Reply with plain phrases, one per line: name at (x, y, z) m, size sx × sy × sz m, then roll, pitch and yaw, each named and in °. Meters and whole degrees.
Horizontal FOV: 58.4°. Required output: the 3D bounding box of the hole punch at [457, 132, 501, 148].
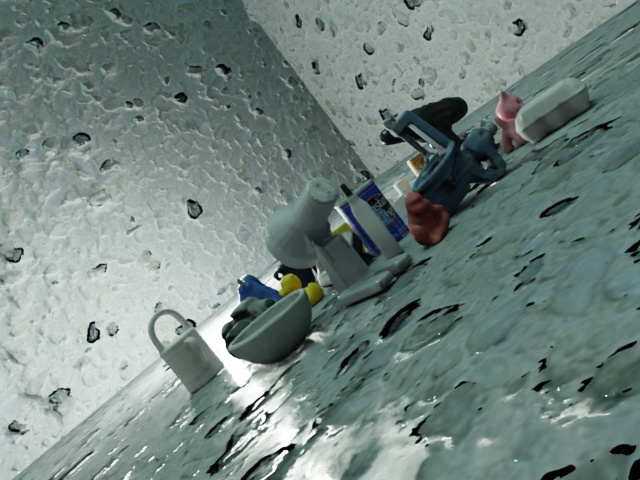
hole punch at (0.376, -0.236, 1.437) m, size 0.101 × 0.091 × 0.108 m, roll -40°, pitch 5°, yaw -28°

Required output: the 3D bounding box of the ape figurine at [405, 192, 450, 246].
ape figurine at (0.177, -0.041, 0.982) m, size 0.078 × 0.092 × 0.076 m, roll -38°, pitch 5°, yaw -5°

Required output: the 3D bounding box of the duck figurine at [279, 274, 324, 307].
duck figurine at (-0.048, 0.111, 1.254) m, size 0.104 × 0.086 × 0.078 m, roll -34°, pitch 6°, yaw 41°

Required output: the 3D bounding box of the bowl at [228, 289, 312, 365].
bowl at (-0.072, 0.162, 0.986) m, size 0.167 × 0.075 × 0.167 m, roll -37°, pitch 4°, yaw 4°

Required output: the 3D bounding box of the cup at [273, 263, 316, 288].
cup at (-0.063, 0.092, 1.520) m, size 0.118 × 0.095 × 0.091 m, roll -41°, pitch 6°, yaw -41°

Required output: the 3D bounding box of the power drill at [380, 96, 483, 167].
power drill at (0.270, -0.214, 1.290) m, size 0.230 × 0.208 × 0.075 m, roll -39°, pitch 5°, yaw -22°

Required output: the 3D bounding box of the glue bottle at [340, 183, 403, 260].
glue bottle at (0.093, -0.039, 1.103) m, size 0.037 × 0.173 × 0.078 m, roll -37°, pitch 5°, yaw 3°

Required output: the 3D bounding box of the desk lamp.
desk lamp at (0.019, 0.003, 0.997) m, size 0.118 × 0.213 × 0.203 m, roll -41°, pitch 6°, yaw -37°

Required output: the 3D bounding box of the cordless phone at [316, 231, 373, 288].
cordless phone at (0.011, 0.004, 1.235) m, size 0.094 × 0.185 × 0.147 m, roll -41°, pitch 6°, yaw -36°

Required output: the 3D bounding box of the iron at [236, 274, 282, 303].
iron at (-0.153, 0.139, 1.440) m, size 0.118 × 0.141 × 0.258 m, roll -38°, pitch 4°, yaw 0°

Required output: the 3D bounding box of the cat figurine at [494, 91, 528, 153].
cat figurine at (0.420, -0.270, 1.264) m, size 0.067 × 0.118 × 0.128 m, roll -32°, pitch 7°, yaw 48°

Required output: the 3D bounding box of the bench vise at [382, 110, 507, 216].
bench vise at (0.230, -0.172, 1.094) m, size 0.208 × 0.220 × 0.121 m, roll -39°, pitch 5°, yaw -23°

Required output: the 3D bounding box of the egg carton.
egg carton at (0.461, -0.260, 1.141) m, size 0.150 × 0.069 × 0.107 m, roll -35°, pitch 5°, yaw 28°

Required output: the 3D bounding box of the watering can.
watering can at (-0.321, 0.248, 1.313) m, size 0.172 × 0.194 × 0.101 m, roll -35°, pitch 5°, yaw 30°

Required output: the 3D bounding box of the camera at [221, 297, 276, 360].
camera at (-0.161, 0.193, 1.212) m, size 0.143 × 0.101 × 0.137 m, roll -35°, pitch 5°, yaw 28°
